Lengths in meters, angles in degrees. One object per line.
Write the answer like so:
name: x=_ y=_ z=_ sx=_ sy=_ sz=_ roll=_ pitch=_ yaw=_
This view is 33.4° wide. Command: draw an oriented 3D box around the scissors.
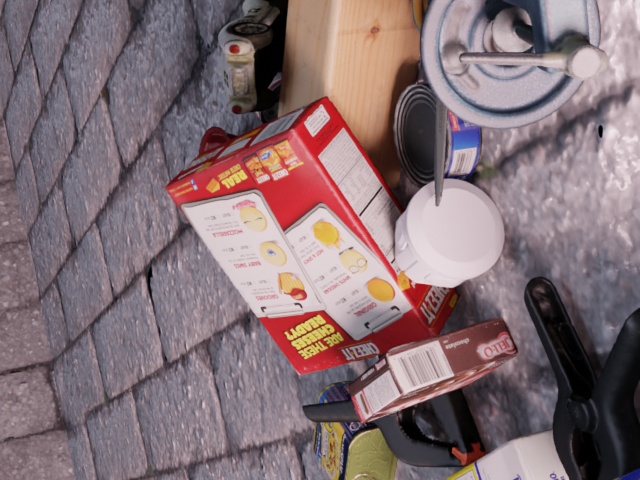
scissors: x=0.104 y=-0.134 z=0.798 sx=0.096 sy=0.016 sz=0.202 roll=-30 pitch=60 yaw=51

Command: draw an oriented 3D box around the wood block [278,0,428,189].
wood block: x=0.025 y=-0.149 z=0.925 sx=0.090 sy=0.090 sz=0.206 roll=50 pitch=141 yaw=48

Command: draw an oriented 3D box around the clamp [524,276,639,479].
clamp: x=0.193 y=0.110 z=0.722 sx=0.120 sy=0.039 sz=0.171 roll=-178 pitch=73 yaw=-70

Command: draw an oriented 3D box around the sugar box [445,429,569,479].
sugar box: x=0.145 y=0.223 z=0.857 sx=0.176 sy=0.048 sz=0.093 roll=-49 pitch=55 yaw=55

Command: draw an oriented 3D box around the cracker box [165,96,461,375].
cracker box: x=-0.006 y=0.001 z=0.906 sx=0.164 sy=0.072 sz=0.213 roll=-20 pitch=112 yaw=42

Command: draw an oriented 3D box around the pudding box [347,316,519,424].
pudding box: x=0.089 y=0.104 z=0.853 sx=0.039 sy=0.113 sz=0.090 roll=69 pitch=153 yaw=17

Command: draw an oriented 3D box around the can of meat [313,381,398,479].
can of meat: x=0.034 y=0.204 z=1.074 sx=0.084 sy=0.057 sz=0.102 roll=-130 pitch=39 yaw=-51

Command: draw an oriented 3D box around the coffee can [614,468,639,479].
coffee can: x=0.226 y=0.161 z=0.592 sx=0.103 sy=0.102 sz=0.140 roll=70 pitch=154 yaw=21

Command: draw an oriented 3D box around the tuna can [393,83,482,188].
tuna can: x=0.095 y=-0.085 z=0.865 sx=0.086 sy=0.033 sz=0.086 roll=35 pitch=129 yaw=57

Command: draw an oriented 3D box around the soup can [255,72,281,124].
soup can: x=-0.049 y=-0.164 z=1.105 sx=0.102 sy=0.068 sz=0.068 roll=57 pitch=146 yaw=42

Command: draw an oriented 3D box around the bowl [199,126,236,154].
bowl: x=-0.091 y=-0.055 z=1.247 sx=0.162 sy=0.055 sz=0.162 roll=34 pitch=129 yaw=57

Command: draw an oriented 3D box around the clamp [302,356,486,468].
clamp: x=0.072 y=0.129 z=0.962 sx=0.210 sy=0.036 sz=0.165 roll=28 pitch=108 yaw=46
